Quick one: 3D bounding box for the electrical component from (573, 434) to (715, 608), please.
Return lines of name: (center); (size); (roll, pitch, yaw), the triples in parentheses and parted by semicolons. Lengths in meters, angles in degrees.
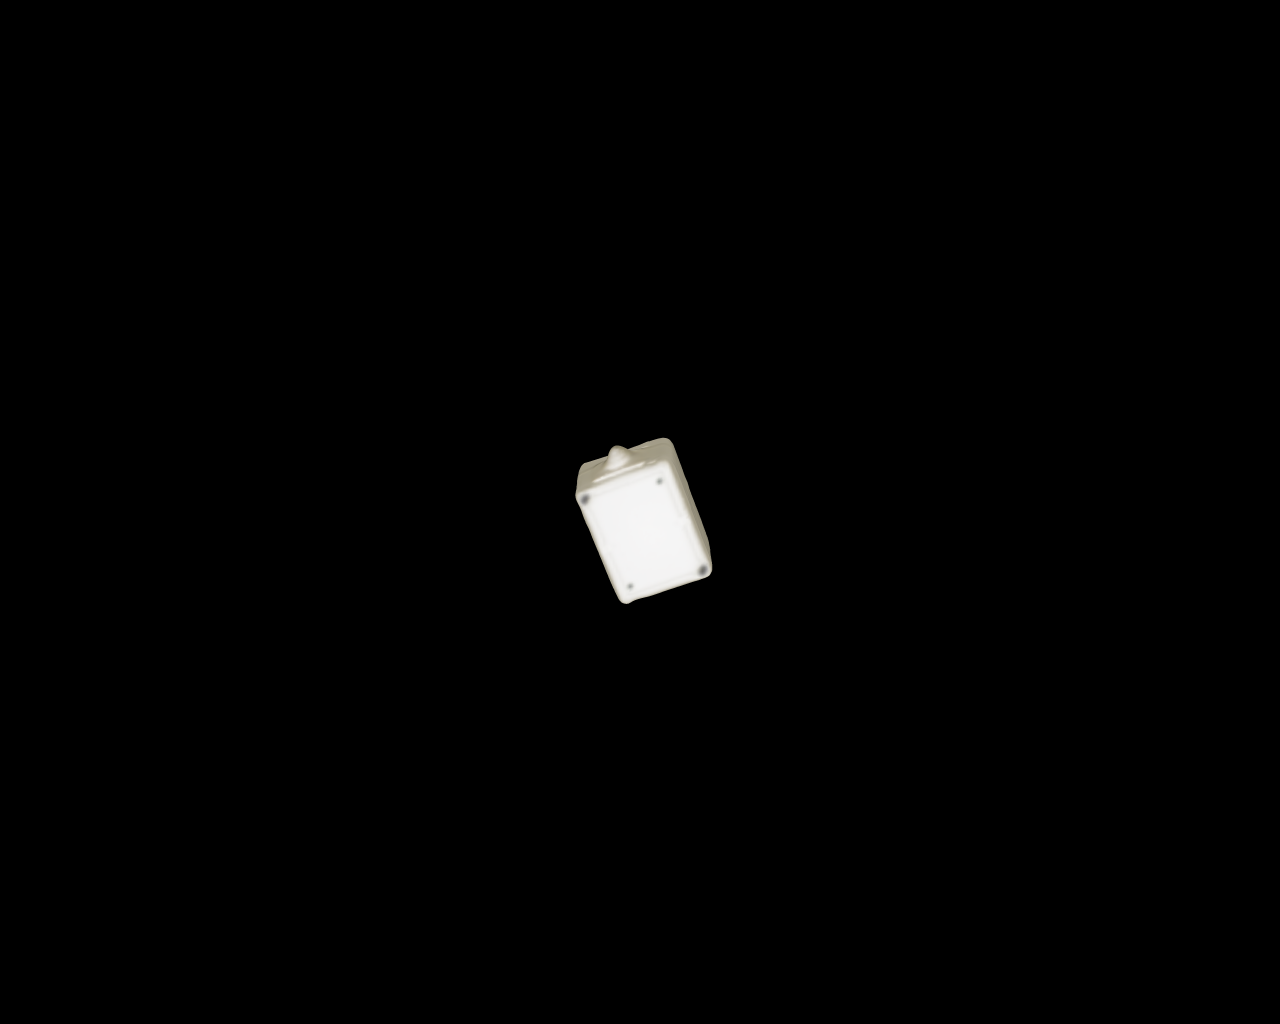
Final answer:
electrical component: (0.001, -0.003, 0.650); (0.062, 0.096, 0.061); (-19, 20, 7)
